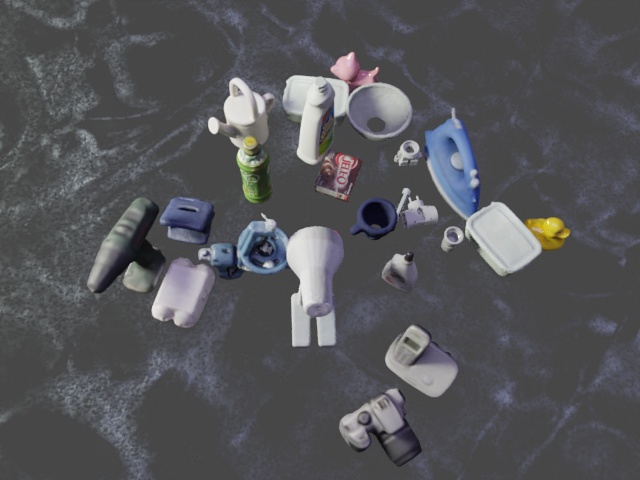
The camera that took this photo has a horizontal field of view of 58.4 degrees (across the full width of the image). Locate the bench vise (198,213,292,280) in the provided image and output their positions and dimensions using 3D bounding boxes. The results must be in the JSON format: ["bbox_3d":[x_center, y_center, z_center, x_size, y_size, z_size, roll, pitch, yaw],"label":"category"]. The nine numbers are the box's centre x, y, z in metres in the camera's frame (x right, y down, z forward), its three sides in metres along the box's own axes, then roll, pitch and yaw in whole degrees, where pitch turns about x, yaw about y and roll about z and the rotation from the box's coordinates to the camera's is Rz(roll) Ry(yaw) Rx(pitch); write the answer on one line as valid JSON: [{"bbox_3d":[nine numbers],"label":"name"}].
[{"bbox_3d":[-0.152,0.025,1.220,0.207,0.220,0.121,-21,69,-11],"label":"bench vise"}]

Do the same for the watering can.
[{"bbox_3d":[-0.183,-0.305,1.374,0.100,0.194,0.173,29,69,10],"label":"watering can"}]

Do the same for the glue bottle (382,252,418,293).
[{"bbox_3d":[0.181,0.061,1.242,0.078,0.173,0.037,28,69,10],"label":"glue bottle"}]

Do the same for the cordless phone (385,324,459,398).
[{"bbox_3d":[0.216,0.239,1.161,0.147,0.185,0.094,31,69,11],"label":"cordless phone"}]

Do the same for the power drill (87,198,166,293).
[{"bbox_3d":[-0.398,0.035,1.213,0.075,0.208,0.230,15,67,5],"label":"power drill"}]

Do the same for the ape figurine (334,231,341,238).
[{"bbox_3d":[0.012,0.005,1.304,0.078,0.092,0.076,-4,67,-3],"label":"ape figurine"}]

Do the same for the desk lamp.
[{"bbox_3d":[-0.007,0.102,1.196,0.118,0.213,0.203,-2,67,-3],"label":"desk lamp"}]

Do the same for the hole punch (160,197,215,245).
[{"bbox_3d":[-0.304,-0.054,1.319,0.108,0.091,0.101,9,67,2],"label":"hole punch"}]

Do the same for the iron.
[{"bbox_3d":[0.339,-0.182,1.369,0.118,0.141,0.258,-13,68,-7],"label":"iron"}]

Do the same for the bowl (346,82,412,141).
[{"bbox_3d":[0.147,-0.312,1.454,0.167,0.075,0.167,1,67,-2],"label":"bowl"}]

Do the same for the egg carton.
[{"bbox_3d":[-0.297,0.115,1.258,0.107,0.069,0.150,15,67,4],"label":"egg carton"}]

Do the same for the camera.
[{"bbox_3d":[0.129,0.385,1.141,0.143,0.101,0.136,-29,71,-13],"label":"camera"}]

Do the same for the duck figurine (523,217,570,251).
[{"bbox_3d":[0.531,-0.025,1.339,0.104,0.086,0.077,24,68,8],"label":"duck figurine"}]

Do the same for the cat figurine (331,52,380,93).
[{"bbox_3d":[0.092,-0.434,1.481,0.127,0.118,0.067,7,67,1],"label":"cat figurine"}]

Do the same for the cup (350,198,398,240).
[{"bbox_3d":[0.118,-0.032,1.322,0.118,0.095,0.091,-31,71,-14],"label":"cup"}]
